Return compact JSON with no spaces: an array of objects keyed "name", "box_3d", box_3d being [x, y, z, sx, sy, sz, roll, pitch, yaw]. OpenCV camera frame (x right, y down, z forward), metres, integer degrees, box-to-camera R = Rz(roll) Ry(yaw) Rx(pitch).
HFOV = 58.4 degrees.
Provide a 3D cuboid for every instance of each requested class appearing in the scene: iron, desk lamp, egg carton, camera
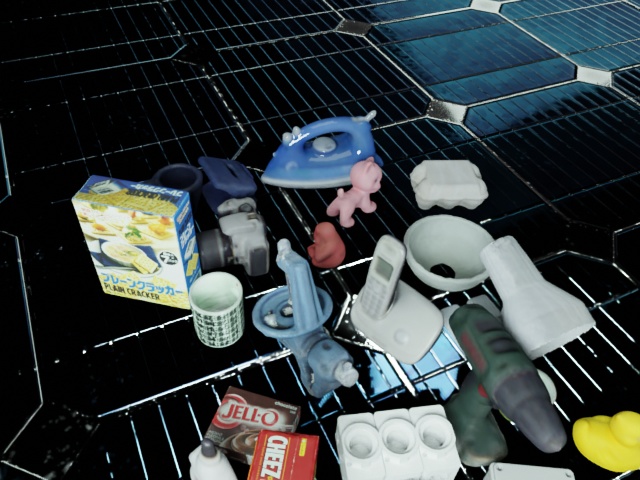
[{"name":"iron","box_3d":[0.002,-0.193,1.187,0.259,0.141,0.118,-11,47,-15]},{"name":"desk lamp","box_3d":[0.281,0.111,0.850,0.118,0.214,0.202,-16,48,-19]},{"name":"egg carton","box_3d":[0.263,-0.113,1.175,0.150,0.069,0.107,-2,45,-6]},{"name":"camera","box_3d":[-0.167,-0.008,1.018,0.137,0.101,0.143,-12,47,-15]}]

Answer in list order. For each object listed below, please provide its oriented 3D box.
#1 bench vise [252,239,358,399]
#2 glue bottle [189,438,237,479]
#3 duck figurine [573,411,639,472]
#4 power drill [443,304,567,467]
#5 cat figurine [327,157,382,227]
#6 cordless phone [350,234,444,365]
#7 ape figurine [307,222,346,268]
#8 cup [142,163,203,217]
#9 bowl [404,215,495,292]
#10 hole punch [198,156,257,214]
[{"name":"bench vise","box_3d":[-0.010,0.108,0.829,0.206,0.220,0.122,28,50,22]},{"name":"glue bottle","box_3d":[-0.127,0.279,0.683,0.078,0.173,0.037,34,53,27]},{"name":"duck figurine","box_3d":[0.412,0.268,0.793,0.104,0.086,0.077,14,46,10]},{"name":"power drill","box_3d":[0.227,0.208,0.753,0.076,0.208,0.229,-8,46,-12]},{"name":"cat figurine","box_3d":[0.075,-0.105,1.120,0.067,0.118,0.128,35,53,28]},{"name":"cordless phone","box_3d":[0.125,0.090,0.881,0.147,0.185,0.094,34,52,27]},{"name":"ape figurine","box_3d":[0.009,0.004,1.025,0.076,0.092,0.078,18,47,14]},{"name":"cup","box_3d":[-0.278,-0.082,1.089,0.118,0.095,0.091,-11,47,-15]},{"name":"bowl","box_3d":[0.227,0.035,1.021,0.167,0.075,0.167,2,45,-2]},{"name":"hole punch","box_3d":[-0.182,-0.121,1.137,0.101,0.091,0.108,-20,50,-22]}]
